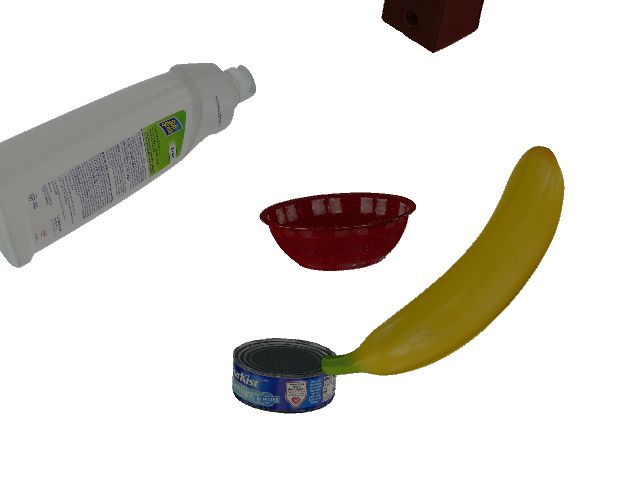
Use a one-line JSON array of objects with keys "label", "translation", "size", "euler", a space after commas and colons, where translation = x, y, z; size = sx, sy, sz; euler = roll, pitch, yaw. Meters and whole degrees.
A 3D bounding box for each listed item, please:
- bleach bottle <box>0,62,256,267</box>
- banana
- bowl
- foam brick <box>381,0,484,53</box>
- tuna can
[{"label": "bleach bottle", "translation": [-0.164, -0.078, 0.893], "size": [0.250, 0.068, 0.103], "euler": [-30, -29, -24]}, {"label": "banana", "translation": [0.086, 0.013, 0.596], "size": [0.197, 0.037, 0.070], "euler": [-42, 44, -21]}, {"label": "bowl", "translation": [0.020, -0.007, 1.100], "size": [0.162, 0.055, 0.162], "euler": [-4, 14, 1]}, {"label": "foam brick", "translation": [0.082, -0.180, 0.738], "size": [0.053, 0.078, 0.051], "euler": [38, 54, 25]}, {"label": "tuna can", "translation": [-0.029, 0.109, 0.868], "size": [0.086, 0.034, 0.086], "euler": [4, 14, -1]}]
